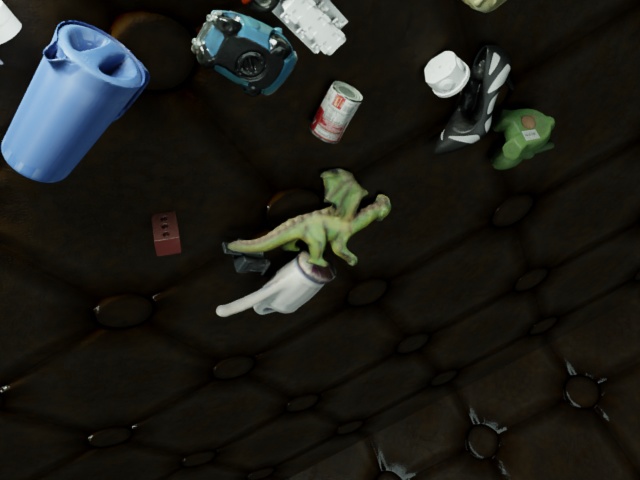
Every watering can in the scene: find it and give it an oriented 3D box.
[{"bbox_3d":[-0.090,0.119,1.296,0.222,0.105,0.347,-43,161,20],"label":"watering can"}]

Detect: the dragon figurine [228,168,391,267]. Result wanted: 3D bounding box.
[{"bbox_3d":[0.004,-0.061,1.210,0.410,0.124,0.239,3,117,-32],"label":"dragon figurine"}]
